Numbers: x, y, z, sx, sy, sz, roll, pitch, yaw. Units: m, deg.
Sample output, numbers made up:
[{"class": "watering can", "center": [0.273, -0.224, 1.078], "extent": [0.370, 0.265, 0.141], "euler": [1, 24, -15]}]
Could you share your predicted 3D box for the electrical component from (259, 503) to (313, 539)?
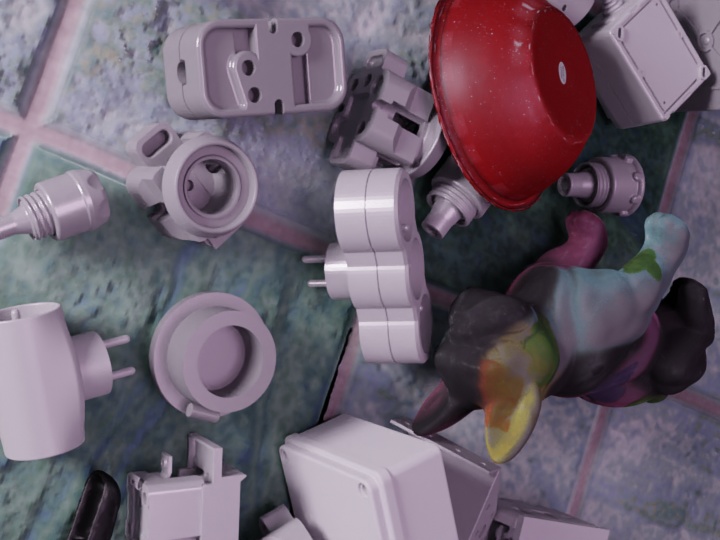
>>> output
[{"class": "electrical component", "center": [-0.052, 0.194, 0.668], "extent": [0.057, 0.058, 0.078], "euler": [-28, 66, -21]}]

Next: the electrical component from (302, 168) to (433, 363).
[{"class": "electrical component", "center": [0.000, 0.000, 0.683], "extent": [0.052, 0.074, 0.138], "euler": [-71, 155, -53]}]

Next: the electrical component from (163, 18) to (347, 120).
[{"class": "electrical component", "center": [-0.063, -0.117, 0.630], "extent": [0.095, 0.059, 0.053], "euler": [-10, 101, -32]}]

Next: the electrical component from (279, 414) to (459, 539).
[{"class": "electrical component", "center": [0.008, 0.157, 0.678], "extent": [0.056, 0.109, 0.108], "euler": [-20, 106, -32]}]

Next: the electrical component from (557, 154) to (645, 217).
[{"class": "electrical component", "center": [0.178, -0.064, 0.805], "extent": [0.062, 0.048, 0.048], "euler": [-2, 96, -26]}]

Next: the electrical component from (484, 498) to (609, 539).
[{"class": "electrical component", "center": [0.113, 0.249, 0.784], "extent": [0.089, 0.062, 0.150], "euler": [17, 86, -33]}]

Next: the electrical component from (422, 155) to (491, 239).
[{"class": "electrical component", "center": [0.066, -0.049, 0.733], "extent": [0.043, 0.043, 0.062], "euler": [47, 71, -28]}]

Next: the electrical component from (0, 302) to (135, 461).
[{"class": "electrical component", "center": [-0.163, 0.056, 0.593], "extent": [0.079, 0.043, 0.077], "euler": [-14, 103, -32]}]

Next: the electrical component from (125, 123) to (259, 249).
[{"class": "electrical component", "center": [-0.094, -0.048, 0.619], "extent": [0.058, 0.057, 0.078], "euler": [-45, 117, -21]}]

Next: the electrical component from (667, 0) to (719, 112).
[{"class": "electrical component", "center": [0.283, -0.177, 0.823], "extent": [0.056, 0.109, 0.108], "euler": [-12, 101, -29]}]

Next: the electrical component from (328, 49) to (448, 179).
[{"class": "electrical component", "center": [0.021, -0.093, 0.690], "extent": [0.057, 0.058, 0.078], "euler": [24, 82, -30]}]

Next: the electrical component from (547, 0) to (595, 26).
[{"class": "electrical component", "center": [0.135, -0.222, 0.759], "extent": [0.077, 0.043, 0.079], "euler": [40, 73, -30]}]

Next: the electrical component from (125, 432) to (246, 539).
[{"class": "electrical component", "center": [-0.106, 0.142, 0.642], "extent": [0.064, 0.042, 0.081], "euler": [0, 95, -30]}]

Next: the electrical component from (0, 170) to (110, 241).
[{"class": "electrical component", "center": [-0.170, -0.031, 0.585], "extent": [0.061, 0.035, 0.035], "euler": [-23, 107, -27]}]

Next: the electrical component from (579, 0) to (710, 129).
[{"class": "electrical component", "center": [0.201, -0.161, 0.803], "extent": [0.062, 0.061, 0.096], "euler": [-44, 108, -22]}]
